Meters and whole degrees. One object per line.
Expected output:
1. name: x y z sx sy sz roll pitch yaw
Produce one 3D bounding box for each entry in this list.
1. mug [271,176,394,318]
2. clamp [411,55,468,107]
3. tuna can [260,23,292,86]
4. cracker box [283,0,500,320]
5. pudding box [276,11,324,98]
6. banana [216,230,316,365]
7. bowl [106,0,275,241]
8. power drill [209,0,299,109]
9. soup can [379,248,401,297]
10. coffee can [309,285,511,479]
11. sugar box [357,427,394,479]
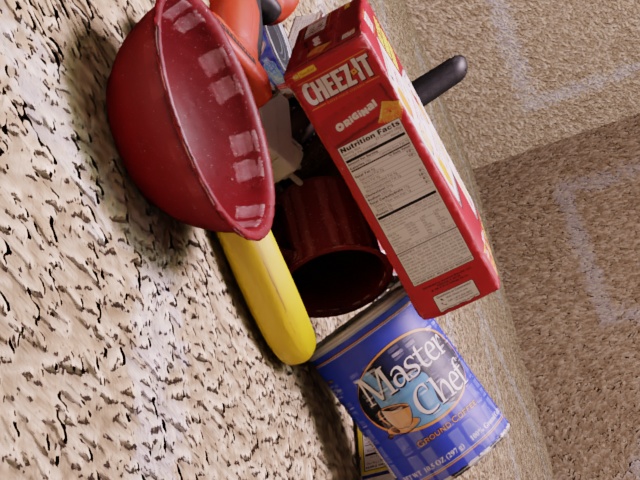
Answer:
1. mug: -0.006 0.001 0.850 0.117 0.093 0.081 13 45 -32
2. clamp: 0.024 -0.112 1.022 0.210 0.165 0.036 -56 143 -14
3. tuna can: -0.054 -0.186 1.003 0.086 0.034 0.086 -19 90 -77
4. cracker box: 0.054 -0.066 0.814 0.213 0.072 0.164 59 13 -17
5. pudding box: -0.006 -0.172 1.126 0.113 0.039 0.090 -78 149 -43
6. banana: -0.044 0.019 0.755 0.198 0.037 0.070 68 -8 -25
7. bowl: -0.083 -0.070 0.648 0.162 0.055 0.162 -17 90 -75
8. power drill: -0.081 -0.191 0.772 0.184 0.057 0.187 46 34 -36
9. soup can: 0.037 0.002 1.048 0.068 0.068 0.102 43 31 -65
10. coffee can: 0.070 0.119 0.852 0.140 0.103 0.102 54 12 2
11. sugar box: 0.067 0.195 0.950 0.176 0.048 0.093 -96 163 -48
